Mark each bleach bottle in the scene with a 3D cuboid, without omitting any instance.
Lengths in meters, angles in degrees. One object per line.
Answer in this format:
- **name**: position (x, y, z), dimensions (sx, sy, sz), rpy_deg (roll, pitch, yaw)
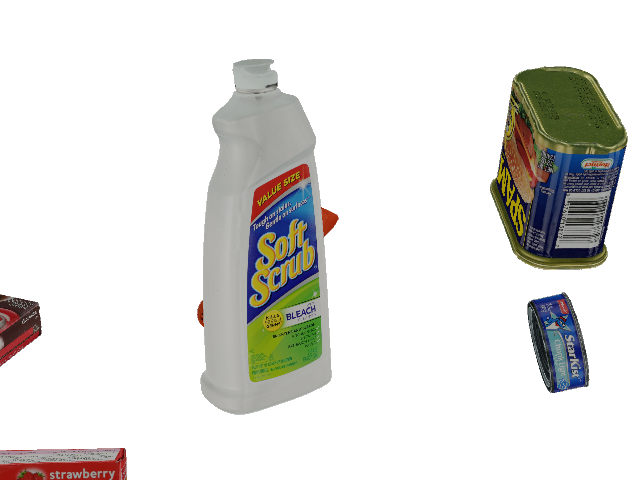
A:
- **bleach bottle**: position (-0.047, -0.005, 0.785), dimensions (0.102, 0.251, 0.068), rpy_deg (-15, 22, -31)

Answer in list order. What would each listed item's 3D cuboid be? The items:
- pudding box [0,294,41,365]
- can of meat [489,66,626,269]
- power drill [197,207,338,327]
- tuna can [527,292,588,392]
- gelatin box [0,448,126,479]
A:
- **pudding box**: position (-0.319, 0.078, 0.942), dimensions (0.114, 0.039, 0.090), rpy_deg (8, 25, 20)
- **can of meat**: position (0.142, -0.046, 0.641), dimensions (0.057, 0.084, 0.102), rpy_deg (0, 36, -5)
- **power drill**: position (-0.047, 0.047, 1.162), dimensions (0.185, 0.188, 0.057), rpy_deg (27, 11, 38)
- **tuna can**: position (0.210, 0.091, 0.949), dimensions (0.034, 0.086, 0.086), rpy_deg (-12, -1, 3)
- **gelatin box**: position (-0.145, 0.147, 0.552), dimensions (0.089, 0.073, 0.030), rpy_deg (-1, 4, -3)
